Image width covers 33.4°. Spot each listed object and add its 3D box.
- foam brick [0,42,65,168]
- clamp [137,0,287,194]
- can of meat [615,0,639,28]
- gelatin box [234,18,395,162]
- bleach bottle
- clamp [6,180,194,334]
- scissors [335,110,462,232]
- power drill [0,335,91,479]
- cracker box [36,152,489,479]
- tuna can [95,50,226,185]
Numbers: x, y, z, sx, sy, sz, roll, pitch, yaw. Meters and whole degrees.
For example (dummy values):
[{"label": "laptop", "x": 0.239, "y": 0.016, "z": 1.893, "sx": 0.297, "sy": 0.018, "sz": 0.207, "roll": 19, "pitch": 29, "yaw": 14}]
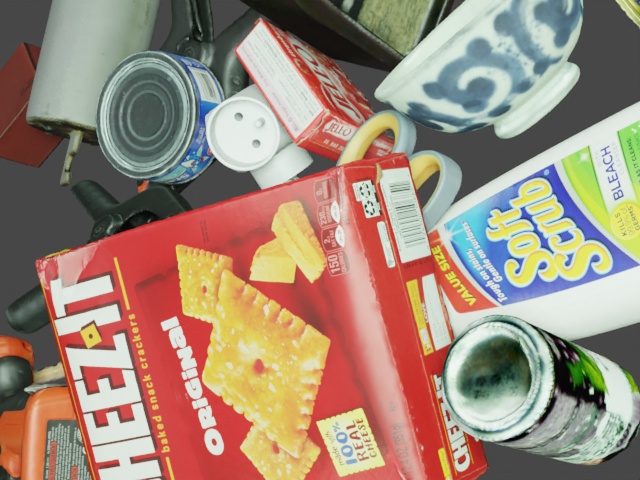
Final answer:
[{"label": "foam brick", "x": -0.225, "y": -0.104, "z": 0.832, "sx": 0.078, "sy": 0.051, "sz": 0.053, "roll": -43, "pitch": 57, "yaw": 23}, {"label": "clamp", "x": -0.082, "y": -0.131, "z": 0.730, "sx": 0.165, "sy": 0.036, "sz": 0.210, "roll": 36, "pitch": 105, "yaw": 34}, {"label": "can of meat", "x": 0.167, "y": -0.167, "z": 0.530, "sx": 0.084, "sy": 0.057, "sz": 0.102, "roll": -39, "pitch": 58, "yaw": 23}, {"label": "gelatin box", "x": -0.002, "y": -0.084, "z": 0.632, "sx": 0.030, "sy": 0.073, "sz": 0.089, "roll": -46, "pitch": 55, "yaw": 19}, {"label": "bleach bottle", "x": 0.111, "y": 0.013, "z": 0.528, "sx": 0.251, "sy": 0.068, "sz": 0.102, "roll": -29, "pitch": 61, "yaw": 33}, {"label": "clamp", "x": -0.132, "y": -0.004, "z": 0.698, "sx": 0.172, "sy": 0.039, "sz": 0.120, "roll": -14, "pitch": 53, "yaw": 36}, {"label": "scissors", "x": -0.004, "y": 0.001, "z": 0.599, "sx": 0.202, "sy": 0.016, "sz": 0.096, "roll": -35, "pitch": 45, "yaw": 32}, {"label": "power drill", "x": -0.200, "y": 0.159, "z": 0.715, "sx": 0.188, "sy": 0.057, "sz": 0.184, "roll": -3, "pitch": 85, "yaw": 56}, {"label": "cracker box", "x": -0.038, "y": 0.061, "z": 0.555, "sx": 0.214, "sy": 0.072, "sz": 0.164, "roll": -15, "pitch": 89, "yaw": 33}, {"label": "tuna can", "x": -0.105, "y": -0.080, "z": 0.696, "sx": 0.086, "sy": 0.033, "sz": 0.086, "roll": -1, "pitch": 89, "yaw": 30}]
